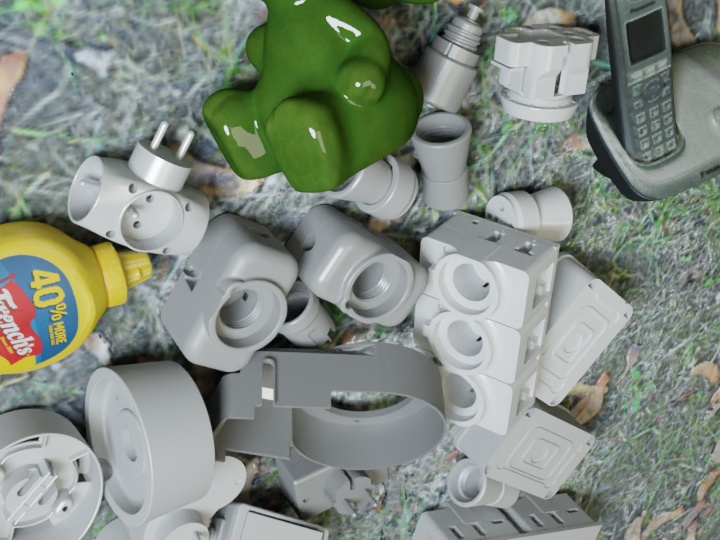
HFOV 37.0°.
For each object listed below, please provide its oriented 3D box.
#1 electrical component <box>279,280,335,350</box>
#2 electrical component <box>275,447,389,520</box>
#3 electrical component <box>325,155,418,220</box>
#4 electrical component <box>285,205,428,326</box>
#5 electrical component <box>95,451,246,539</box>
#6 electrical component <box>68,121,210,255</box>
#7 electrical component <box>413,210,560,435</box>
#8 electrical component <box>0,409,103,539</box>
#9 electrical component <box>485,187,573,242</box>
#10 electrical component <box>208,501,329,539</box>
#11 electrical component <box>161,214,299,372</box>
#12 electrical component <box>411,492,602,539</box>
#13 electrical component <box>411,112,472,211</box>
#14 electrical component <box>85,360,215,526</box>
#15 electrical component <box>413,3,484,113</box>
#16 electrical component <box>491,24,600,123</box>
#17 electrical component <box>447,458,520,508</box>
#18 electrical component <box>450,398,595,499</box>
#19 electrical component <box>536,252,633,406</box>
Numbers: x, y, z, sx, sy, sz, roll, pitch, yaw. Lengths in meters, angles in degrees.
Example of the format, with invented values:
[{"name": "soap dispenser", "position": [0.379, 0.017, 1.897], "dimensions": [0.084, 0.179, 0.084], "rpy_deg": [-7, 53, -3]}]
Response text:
[{"name": "electrical component", "position": [-0.043, 0.035, 0.788], "dimensions": [0.040, 0.040, 0.046], "rpy_deg": [-41, 138, -4]}, {"name": "electrical component", "position": [-0.013, 0.170, 0.867], "dimensions": [0.083, 0.076, 0.047], "rpy_deg": [-22, 128, -20]}, {"name": "electrical component", "position": [0.007, -0.063, 0.753], "dimensions": [0.055, 0.045, 0.045], "rpy_deg": [22, 105, -40]}, {"name": "electrical component", "position": [0.000, 0.000, 0.778], "dimensions": [0.095, 0.059, 0.053], "rpy_deg": [26, 102, -41]}, {"name": "electrical component", "position": [-0.137, 0.192, 0.802], "dimensions": [0.138, 0.074, 0.052], "rpy_deg": [-50, 132, 4]}, {"name": "electrical component", "position": [-0.130, -0.055, 0.670], "dimensions": [0.077, 0.044, 0.079], "rpy_deg": [18, 107, -39]}, {"name": "electrical component", "position": [0.092, 0.043, 0.834], "dimensions": [0.062, 0.089, 0.150], "rpy_deg": [-36, 138, -46]}, {"name": "electrical component", "position": [-0.225, 0.146, 0.723], "dimensions": [0.099, 0.064, 0.099], "rpy_deg": [-16, 125, -24]}, {"name": "electrical component", "position": [0.133, -0.041, 0.848], "dimensions": [0.055, 0.045, 0.045], "rpy_deg": [-8, 122, -28]}, {"name": "electrical component", "position": [-0.080, 0.219, 0.840], "dimensions": [0.096, 0.061, 0.061], "rpy_deg": [22, 70, -22]}, {"name": "electrical component", "position": [-0.087, 0.018, 0.734], "dimensions": [0.054, 0.059, 0.095], "rpy_deg": [20, 106, -39]}, {"name": "electrical component", "position": [0.130, 0.278, 1.038], "dimensions": [0.186, 0.060, 0.105], "rpy_deg": [2, 117, -34]}, {"name": "electrical component", "position": [0.061, -0.076, 0.783], "dimensions": [0.044, 0.044, 0.065], "rpy_deg": [-25, 134, -17]}, {"name": "electrical component", "position": [-0.138, 0.113, 0.733], "dimensions": [0.060, 0.108, 0.108], "rpy_deg": [-11, 124, -35]}, {"name": "electrical component", "position": [0.063, -0.145, 0.740], "dimensions": [0.040, 0.040, 0.078], "rpy_deg": [13, 110, -38]}, {"name": "electrical component", "position": [0.132, -0.141, 0.776], "dimensions": [0.078, 0.058, 0.057], "rpy_deg": [-11, 121, -27]}, {"name": "electrical component", "position": [0.117, 0.200, 0.995], "dimensions": [0.065, 0.044, 0.044], "rpy_deg": [21, 106, -44]}, {"name": "electrical component", "position": [0.146, 0.150, 0.969], "dimensions": [0.113, 0.057, 0.078], "rpy_deg": [28, 101, -41]}, {"name": "electrical component", "position": [0.165, 0.048, 0.917], "dimensions": [0.078, 0.057, 0.113], "rpy_deg": [34, 97, -42]}]
